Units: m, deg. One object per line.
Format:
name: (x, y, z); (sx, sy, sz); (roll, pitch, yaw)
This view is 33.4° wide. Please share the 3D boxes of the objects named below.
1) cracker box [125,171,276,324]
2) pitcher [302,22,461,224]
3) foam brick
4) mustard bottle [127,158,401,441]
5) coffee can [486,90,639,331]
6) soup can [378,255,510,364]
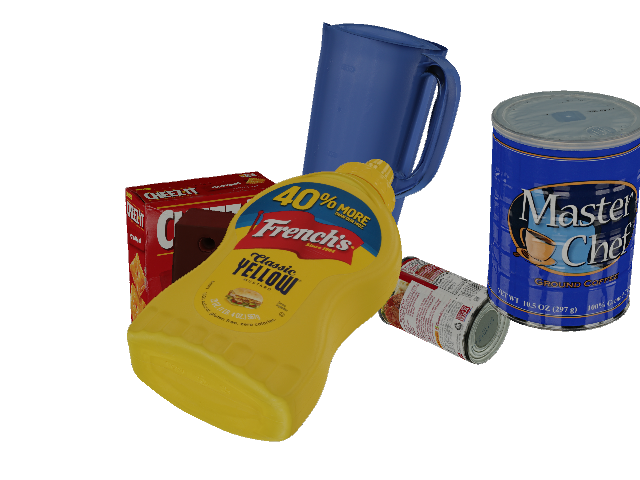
cracker box: (-0.130, 0.040, 1.206); (0.163, 0.214, 0.072); (-9, 23, -28)
pitcher: (0.053, -0.102, 1.133); (0.145, 0.243, 0.149); (10, 16, -4)
foam brick: (-0.085, 0.019, 0.834); (0.053, 0.078, 0.051); (6, 14, 6)
mustard bottle: (-0.011, 0.015, 0.571); (0.096, 0.058, 0.191); (19, 46, 22)
coffee can: (0.170, -0.022, 0.746); (0.103, 0.140, 0.103); (-2, 26, 1)
soup can: (0.112, 0.062, 0.964); (0.102, 0.068, 0.068); (24, 15, 38)
